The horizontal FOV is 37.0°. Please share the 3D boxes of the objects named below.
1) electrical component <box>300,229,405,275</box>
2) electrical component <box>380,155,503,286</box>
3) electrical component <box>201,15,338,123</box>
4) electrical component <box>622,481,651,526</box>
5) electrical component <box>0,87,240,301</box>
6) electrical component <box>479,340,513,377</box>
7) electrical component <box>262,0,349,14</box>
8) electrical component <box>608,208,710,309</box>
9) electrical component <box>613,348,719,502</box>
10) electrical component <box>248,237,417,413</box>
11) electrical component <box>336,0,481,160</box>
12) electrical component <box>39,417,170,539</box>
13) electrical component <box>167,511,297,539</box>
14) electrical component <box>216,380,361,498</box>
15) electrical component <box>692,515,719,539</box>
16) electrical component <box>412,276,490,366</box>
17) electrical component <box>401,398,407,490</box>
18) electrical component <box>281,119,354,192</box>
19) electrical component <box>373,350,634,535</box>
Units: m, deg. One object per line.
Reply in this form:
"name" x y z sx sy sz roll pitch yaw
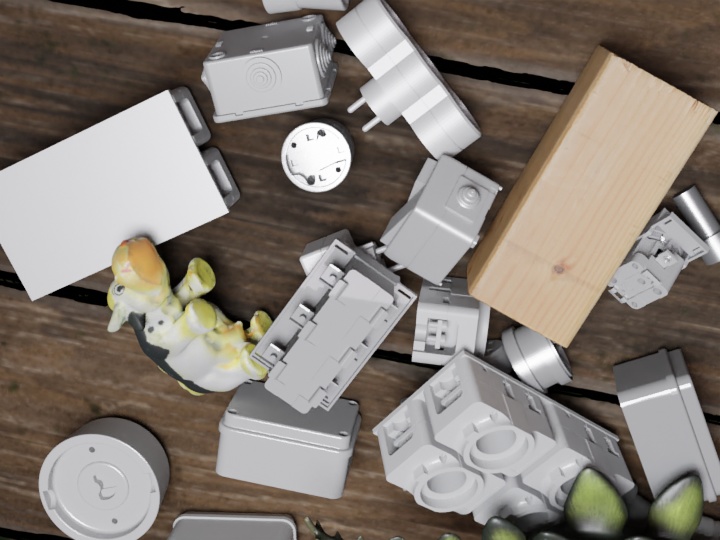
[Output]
"electrical component" 0.000 0.000 0.887 0.077 0.047 0.065 -21 103 10
"electrical component" 0.062 -0.043 0.836 0.061 0.061 0.096 29 150 -2
"electrical component" -0.068 -0.156 0.825 0.100 0.099 0.048 -8 117 9
"electrical component" 0.223 0.201 0.917 0.045 0.045 0.055 -41 97 15
"electrical component" -0.206 -0.064 0.886 0.186 0.060 0.105 -23 102 12
"electrical component" 0.110 0.092 0.900 0.045 0.045 0.055 -20 102 12
"electrical component" -0.045 -0.220 0.834 0.065 0.044 0.044 -4 105 13
"electrical component" 0.226 -0.007 0.842 0.042 0.063 0.081 43 148 -5
"electrical component" 0.253 0.129 0.876 0.057 0.078 0.113 -19 102 15
"electrical component" -0.023 0.048 0.842 0.079 0.063 0.121 35 105 -7
"electrical component" 0.025 -0.139 0.842 0.074 0.052 0.138 -36 99 15
"electrical component" -0.222 0.183 0.957 0.108 0.060 0.108 2 106 6
"electrical component" -0.114 0.263 0.968 0.113 0.057 0.078 0 105 7
"electrical component" -0.060 0.142 0.917 0.113 0.078 0.057 11 109 4
"electrical component" 0.301 0.230 0.918 0.065 0.044 0.044 15 107 7
"electrical component" 0.075 0.040 0.866 0.056 0.089 0.050 7 106 5
"electrical component" 0.044 0.149 0.926 0.040 0.040 0.078 -4 105 8
"electrical component" -0.032 -0.094 0.864 0.055 0.047 0.055 2 106 6
"electrical component" 0.118 0.153 0.859 0.186 0.060 0.105 30 119 -30
